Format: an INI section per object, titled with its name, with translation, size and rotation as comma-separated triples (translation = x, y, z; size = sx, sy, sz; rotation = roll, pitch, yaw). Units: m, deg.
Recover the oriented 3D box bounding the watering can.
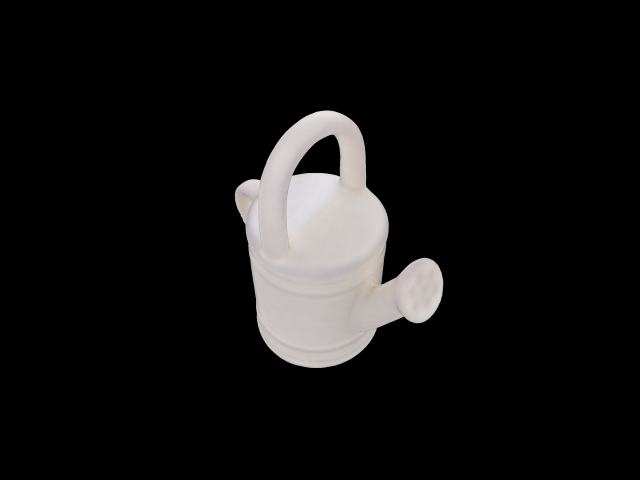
[watering can]
translation = 0.005, 0.000, 0.401
size = 0.172, 0.194, 0.101
rotation = 15, 49, 14
